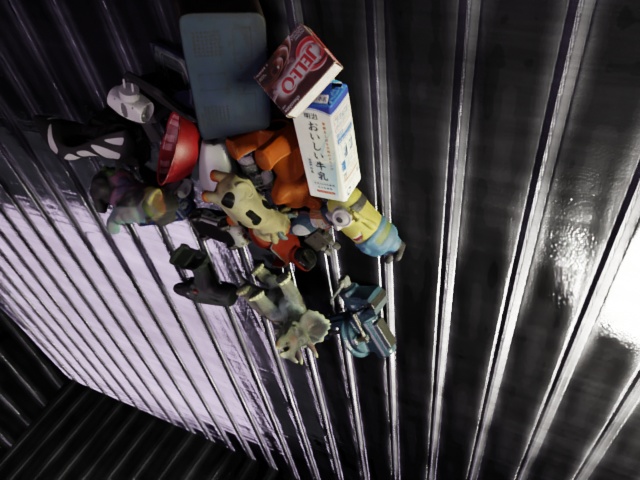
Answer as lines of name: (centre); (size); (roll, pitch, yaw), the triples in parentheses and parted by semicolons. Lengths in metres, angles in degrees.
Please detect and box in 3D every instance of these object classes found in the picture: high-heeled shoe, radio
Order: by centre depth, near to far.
radio: (-0.151, -0.279, 0.878); (0.131, 0.073, 0.229); (-10, 142, -9)
high-heeled shoe: (-0.506, -0.234, 1.141); (0.249, 0.086, 0.145); (29, 140, -3)

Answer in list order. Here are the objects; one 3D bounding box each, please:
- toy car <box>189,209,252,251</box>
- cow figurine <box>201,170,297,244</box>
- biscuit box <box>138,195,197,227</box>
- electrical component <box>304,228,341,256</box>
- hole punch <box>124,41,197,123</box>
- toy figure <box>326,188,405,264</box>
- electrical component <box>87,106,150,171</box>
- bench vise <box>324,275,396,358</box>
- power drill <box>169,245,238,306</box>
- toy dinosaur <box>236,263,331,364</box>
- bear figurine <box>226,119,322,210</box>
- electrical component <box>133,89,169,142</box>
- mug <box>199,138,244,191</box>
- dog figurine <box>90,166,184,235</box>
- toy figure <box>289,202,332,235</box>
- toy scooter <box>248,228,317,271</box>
toy car: (-0.244, -0.028, 1.289); (0.202, 0.056, 0.073); (16, 137, 42)
cow figurine: (-0.132, -0.060, 1.078); (0.127, 0.085, 0.194); (9, 155, 31)
biscuit box: (-0.403, -0.080, 1.356); (0.203, 0.059, 0.062); (-5, 130, 40)
electrical component: (-0.002, -0.004, 1.183); (0.094, 0.021, 0.063); (40, 143, -10)
hole punch: (-0.275, -0.292, 0.994); (0.142, 0.092, 0.115); (29, 174, 24)
toy figure: (0.088, -0.028, 1.041); (0.180, 0.089, 0.082); (36, 130, -20)
electrical component: (-0.459, -0.234, 1.220); (0.134, 0.058, 0.114); (24, 141, 10)
bench vise: (0.067, 0.194, 1.288); (0.241, 0.129, 0.223); (-22, 116, 44)
power drill: (-0.356, 0.111, 1.531); (0.232, 0.086, 0.207); (12, 136, 23)
toy dinosaur: (-0.097, 0.164, 1.309); (0.192, 0.131, 0.405); (56, 170, -18)
bear figurine: (-0.078, -0.124, 1.014); (0.120, 0.132, 0.195); (27, 142, 35)
electrical component: (-0.355, -0.265, 1.112); (0.075, 0.048, 0.119); (2, 135, 35)
mug: (-0.200, -0.160, 1.102); (0.110, 0.081, 0.107); (0, 131, 3)
dog figurine: (-0.415, -0.108, 1.234); (0.219, 0.108, 0.191); (-22, 95, 37)
toy figure: (-0.011, -0.043, 1.117); (0.155, 0.057, 0.064); (-10, 171, 42)
toy scooter: (-0.099, 0.011, 1.230); (0.184, 0.075, 0.135); (42, 156, -9)
